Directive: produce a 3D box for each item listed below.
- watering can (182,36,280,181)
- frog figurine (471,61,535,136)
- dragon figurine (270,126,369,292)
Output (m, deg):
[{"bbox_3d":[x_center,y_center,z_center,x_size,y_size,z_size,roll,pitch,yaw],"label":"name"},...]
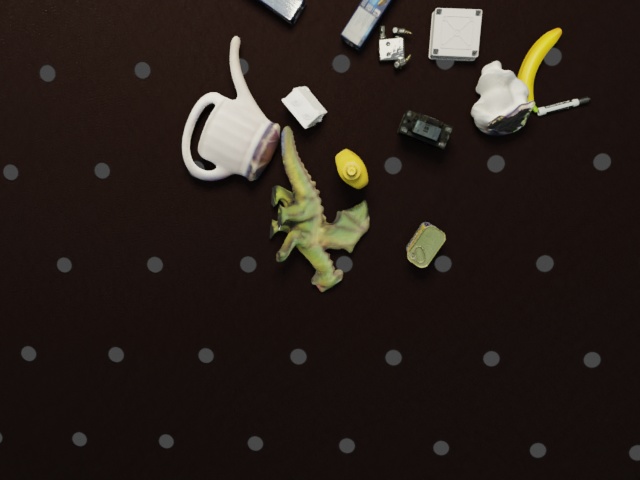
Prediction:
[{"bbox_3d":[-0.196,-0.290,1.240,0.224,0.105,0.345,27,100,-1],"label":"watering can"},{"bbox_3d":[0.414,-0.329,1.205,0.136,0.121,0.163,-34,56,26],"label":"frog figurine"},{"bbox_3d":[0.004,-0.064,1.276,0.243,0.123,0.407,4,101,-14],"label":"dragon figurine"}]
